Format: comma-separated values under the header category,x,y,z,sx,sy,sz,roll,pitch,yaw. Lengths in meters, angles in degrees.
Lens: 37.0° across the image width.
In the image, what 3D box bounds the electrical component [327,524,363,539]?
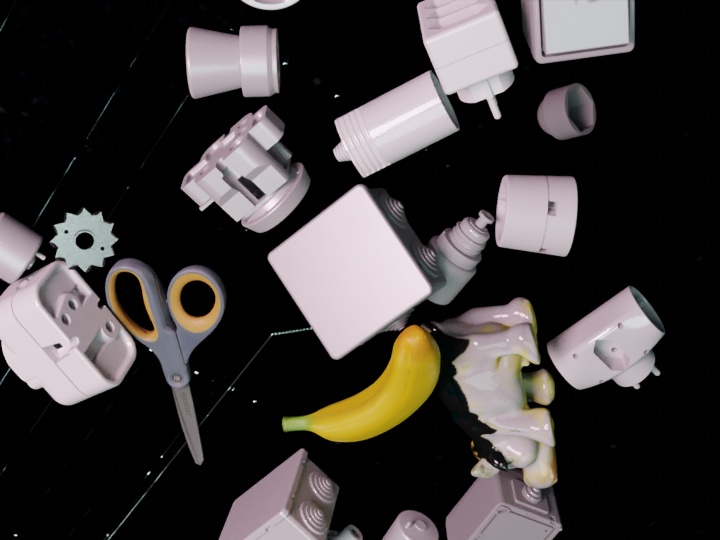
category,x,y,z,sx,sy,sz,roll,pitch,yaw
electrical component,-0.024,0.245,0.929,0.048,0.048,0.062,36,109,-22

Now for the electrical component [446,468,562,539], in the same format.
category,x,y,z,sx,sy,sz,roll,pitch,yaw
electrical component,0.121,0.203,0.894,0.062,0.061,0.096,23,120,-16

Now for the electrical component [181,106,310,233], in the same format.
category,x,y,z,sx,sy,sz,roll,pitch,yaw
electrical component,-0.071,-0.062,0.717,0.078,0.058,0.057,-37,114,20

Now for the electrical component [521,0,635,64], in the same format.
category,x,y,z,sx,sy,sz,roll,pitch,yaw
electrical component,0.130,-0.178,0.643,0.062,0.061,0.096,-7,123,3

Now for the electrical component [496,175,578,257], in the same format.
category,x,y,z,sx,sy,sz,roll,pitch,yaw
electrical component,0.120,-0.039,0.740,0.047,0.055,0.055,5,123,0

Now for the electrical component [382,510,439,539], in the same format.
category,x,y,z,sx,sy,sz,roll,pitch,yaw
electrical component,0.037,0.243,0.930,0.040,0.040,0.078,21,120,-15

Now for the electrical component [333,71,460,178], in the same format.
category,x,y,z,sx,sy,sz,roll,pitch,yaw
electrical component,0.020,-0.093,0.707,0.081,0.043,0.043,-25,120,15

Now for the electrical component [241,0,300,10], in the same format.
category,x,y,z,sx,sy,sz,roll,pitch,yaw
electrical component,-0.053,-0.189,0.639,0.055,0.047,0.055,-1,123,-1

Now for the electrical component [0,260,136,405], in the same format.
category,x,y,z,sx,sy,sz,roll,pitch,yaw
electrical component,-0.218,0.048,0.780,0.059,0.053,0.095,-23,115,27

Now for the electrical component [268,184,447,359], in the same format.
category,x,y,z,sx,sy,sz,roll,pitch,yaw
electrical component,0.000,0.000,0.744,0.100,0.048,0.099,-37,82,20

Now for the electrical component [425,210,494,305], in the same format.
category,x,y,z,sx,sy,sz,roll,pitch,yaw
electrical component,0.067,-0.011,0.764,0.040,0.040,0.078,29,117,-19

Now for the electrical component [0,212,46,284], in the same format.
category,x,y,z,sx,sy,sz,roll,pitch,yaw
electrical component,-0.259,-0.023,0.747,0.078,0.040,0.040,35,116,-21

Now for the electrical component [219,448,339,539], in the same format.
category,x,y,z,sx,sy,sz,roll,pitch,yaw
electrical component,-0.066,0.206,0.870,0.100,0.099,0.048,-40,103,22

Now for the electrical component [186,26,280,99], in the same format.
category,x,y,z,sx,sy,sz,roll,pitch,yaw
electrical component,-0.079,-0.131,0.679,0.055,0.045,0.045,-2,123,-1

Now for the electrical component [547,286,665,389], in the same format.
category,x,y,z,sx,sy,sz,roll,pitch,yaw
electrical component,0.196,0.062,0.814,0.077,0.043,0.079,-38,116,21

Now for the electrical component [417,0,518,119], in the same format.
category,x,y,z,sx,sy,sz,roll,pitch,yaw
electrical component,0.073,-0.130,0.671,0.047,0.065,0.076,-20,122,12
